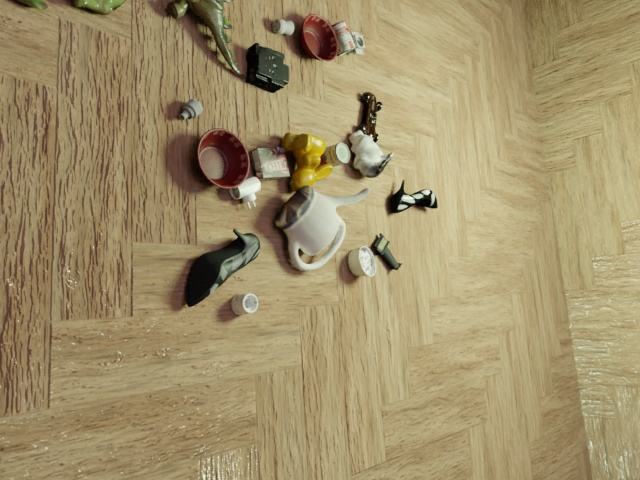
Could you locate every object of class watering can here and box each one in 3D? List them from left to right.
[{"bbox_3d":[0.005,-0.077,1.527,0.221,0.352,0.104,46,-23,-29],"label":"watering can"}]

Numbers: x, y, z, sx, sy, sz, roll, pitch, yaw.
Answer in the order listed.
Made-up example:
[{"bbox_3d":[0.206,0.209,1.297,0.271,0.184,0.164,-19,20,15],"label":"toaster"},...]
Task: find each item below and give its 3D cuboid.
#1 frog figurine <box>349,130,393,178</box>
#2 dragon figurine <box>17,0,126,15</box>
[{"bbox_3d":[0.156,-0.293,1.773,0.160,0.140,0.120,35,-31,9],"label":"frog figurine"},{"bbox_3d":[-0.514,-0.636,1.157,0.123,0.237,0.417,26,50,31],"label":"dragon figurine"}]
